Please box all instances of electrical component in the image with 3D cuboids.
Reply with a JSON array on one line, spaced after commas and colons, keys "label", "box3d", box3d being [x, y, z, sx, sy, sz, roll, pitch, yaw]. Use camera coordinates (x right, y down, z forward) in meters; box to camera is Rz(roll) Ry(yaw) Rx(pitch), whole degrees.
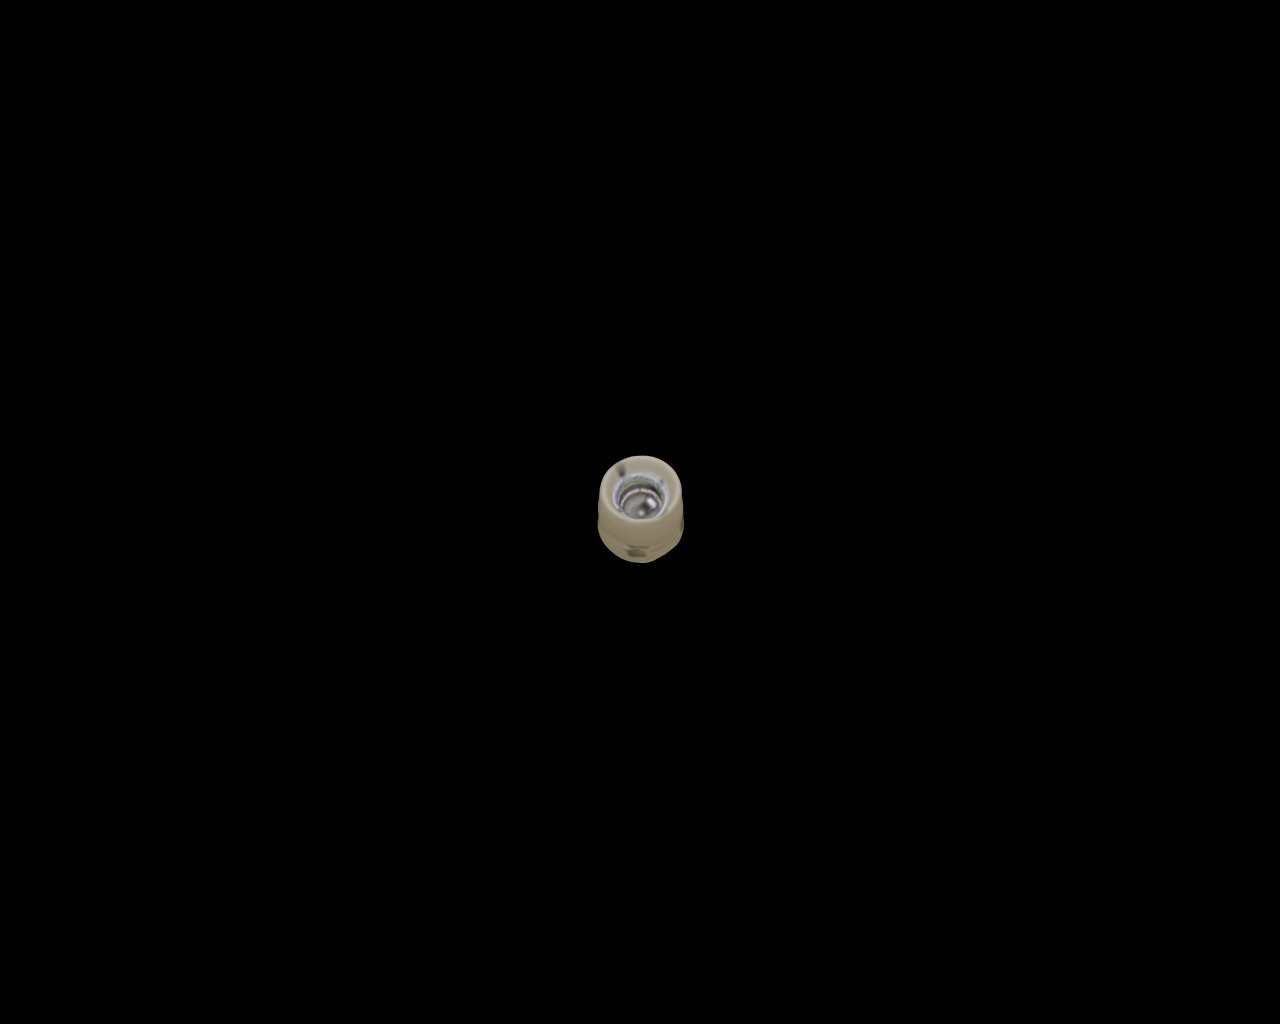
[{"label": "electrical component", "box3d": [0.001, -0.003, 0.650, 0.055, 0.055, 0.047, 0, -30, 0]}]
